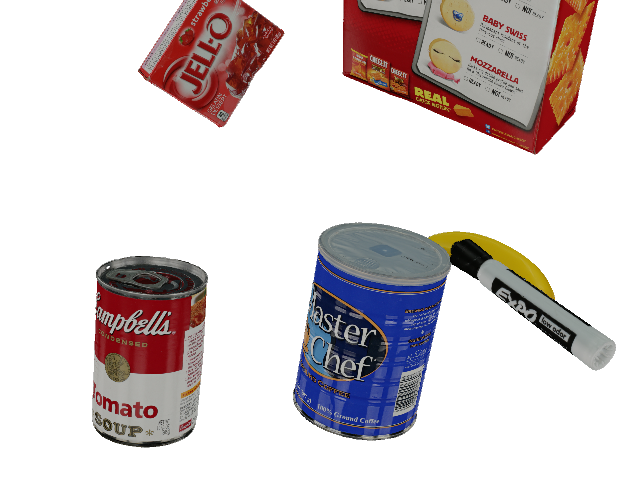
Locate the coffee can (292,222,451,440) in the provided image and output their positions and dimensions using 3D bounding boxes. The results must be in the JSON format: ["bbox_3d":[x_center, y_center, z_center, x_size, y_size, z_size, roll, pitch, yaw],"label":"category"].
[{"bbox_3d":[0.039,0.070,0.838,0.102,0.140,0.103,8,22,-4],"label":"coffee can"}]

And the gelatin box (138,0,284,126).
[{"bbox_3d":[-0.082,-0.142,0.803,0.073,0.089,0.030,31,6,-32],"label":"gelatin box"}]

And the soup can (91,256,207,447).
[{"bbox_3d":[-0.108,0.068,0.667,0.068,0.102,0.068,6,18,-2],"label":"soup can"}]

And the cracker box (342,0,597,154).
[{"bbox_3d":[0.100,-0.183,0.703,0.164,0.214,0.072,27,50,25],"label":"cracker box"}]

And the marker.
[{"bbox_3d":[0.116,0.033,0.605,0.020,0.020,0.121,0,28,-40],"label":"marker"}]

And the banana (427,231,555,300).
[{"bbox_3d":[0.169,0.030,1.047,0.069,0.037,0.198,-37,37,-22],"label":"banana"}]
